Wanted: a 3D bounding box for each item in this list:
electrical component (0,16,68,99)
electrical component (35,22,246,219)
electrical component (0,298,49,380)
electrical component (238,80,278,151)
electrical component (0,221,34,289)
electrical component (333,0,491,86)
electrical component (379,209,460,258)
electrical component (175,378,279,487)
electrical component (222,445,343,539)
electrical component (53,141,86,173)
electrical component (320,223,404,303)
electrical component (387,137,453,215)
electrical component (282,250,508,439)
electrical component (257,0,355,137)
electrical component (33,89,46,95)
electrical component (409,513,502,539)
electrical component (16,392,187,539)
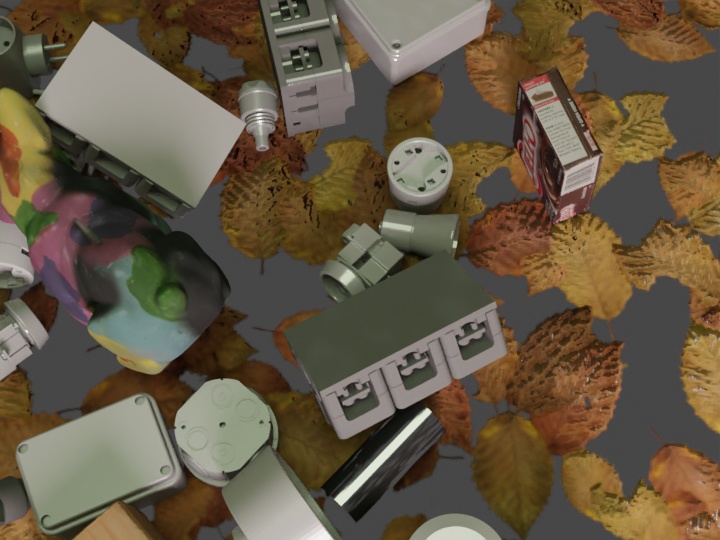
[{"bbox_3d":[-0.298,-0.188,0.954,0.079,0.077,0.043,-9,69,-3],"label":"electrical component"},{"bbox_3d":[-0.187,-0.122,0.905,0.150,0.062,0.089,33,71,-14],"label":"electrical component"},{"bbox_3d":[-0.288,0.055,0.875,0.055,0.048,0.066,-39,30,-21],"label":"electrical component"},{"bbox_3d":[-0.089,-0.135,0.954,0.035,0.035,0.061,-7,72,-2],"label":"electrical component"},{"bbox_3d":[-0.299,-0.016,0.902,0.055,0.055,0.047,0,66,1],"label":"electrical component"},{"bbox_3d":[0.044,-0.243,0.981,0.109,0.056,0.108,-32,72,-11],"label":"electrical component"},{"bbox_3d":[0.049,-0.030,0.909,0.065,0.044,0.044,10,70,10],"label":"electrical component"},{"bbox_3d":[-0.105,0.127,0.845,0.080,0.051,0.080,0,69,0],"label":"electrical component"},{"bbox_3d":[-0.059,0.191,0.794,0.060,0.108,0.108,-36,73,-6],"label":"electrical component"},{"bbox_3d":[-0.282,-0.089,0.927,0.078,0.058,0.057,14,67,6],"label":"electrical component"},{"bbox_3d":[0.000,0.000,0.896,0.066,0.048,0.055,40,67,14],"label":"electrical component"},{"bbox_3d":[0.051,-0.079,0.924,0.055,0.047,0.055,0,69,1],"label":"electrical component"},{"bbox_3d":[0.029,0.060,0.850,0.150,0.061,0.089,-27,36,-9],"label":"electrical component"},{"bbox_3d":[-0.051,-0.209,0.951,0.062,0.089,0.150,-12,70,-4],"label":"electrical component"},{"bbox_3d":[-0.254,-0.146,0.955,0.079,0.043,0.077,7,70,3],"label":"electrical component"},{"bbox_3d":[0.071,0.226,0.806,0.080,0.051,0.080,0,69,1],"label":"electrical component"},{"bbox_3d":[-0.200,0.152,0.835,0.113,0.057,0.078,-22,71,-8],"label":"electrical component"}]
